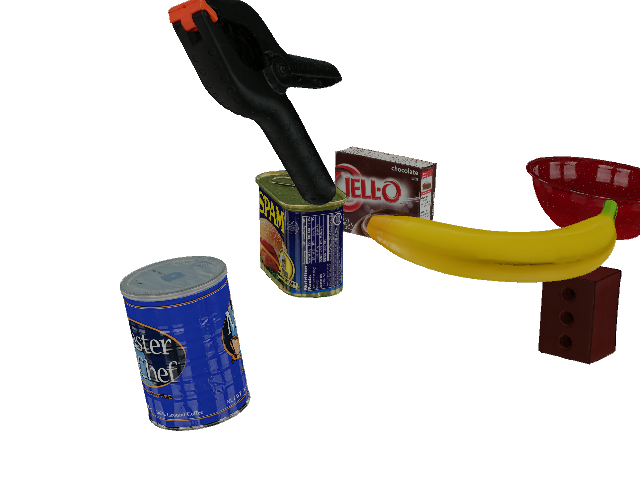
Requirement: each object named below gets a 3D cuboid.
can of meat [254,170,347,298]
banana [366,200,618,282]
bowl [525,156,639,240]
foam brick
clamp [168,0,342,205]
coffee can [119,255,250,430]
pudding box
[{"bbox_3d":[-0.017,-0.006,0.905,0.057,0.084,0.102,-8,21,-19],"label":"can of meat"},{"bbox_3d":[0.135,0.004,0.779,0.197,0.037,0.069,-2,30,-11],"label":"banana"},{"bbox_3d":[0.291,-0.041,1.113,0.162,0.055,0.162,5,19,-2],"label":"bowl"},{"bbox_3d":[0.229,0.063,0.944,0.053,0.078,0.051,12,19,39],"label":"foam brick"},{"bbox_3d":[-0.037,-0.099,0.724,0.039,0.120,0.171,-25,-32,30],"label":"clamp"},{"bbox_3d":[-0.130,0.098,1.034,0.103,0.140,0.103,-8,18,2],"label":"coffee can"},{"bbox_3d":[0.069,-0.048,1.159,0.114,0.090,0.039,13,23,31],"label":"pudding box"}]
